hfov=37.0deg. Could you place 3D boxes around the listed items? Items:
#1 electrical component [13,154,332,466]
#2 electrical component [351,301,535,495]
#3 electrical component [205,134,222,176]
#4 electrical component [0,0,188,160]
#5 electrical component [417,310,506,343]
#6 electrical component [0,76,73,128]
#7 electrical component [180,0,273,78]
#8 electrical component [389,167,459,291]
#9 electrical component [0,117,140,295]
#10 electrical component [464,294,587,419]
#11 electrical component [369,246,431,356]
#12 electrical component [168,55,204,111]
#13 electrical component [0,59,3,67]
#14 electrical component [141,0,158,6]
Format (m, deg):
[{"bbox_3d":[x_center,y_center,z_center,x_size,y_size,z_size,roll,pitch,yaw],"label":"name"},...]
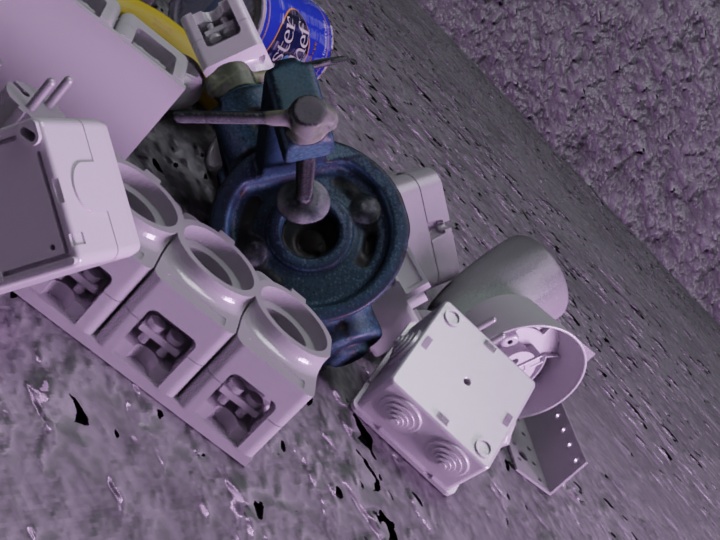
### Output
[{"bbox_3d":[-0.091,0.015,0.552,0.150,0.061,0.089,40,18,-14],"label":"electrical component"},{"bbox_3d":[0.057,0.080,0.695,0.100,0.048,0.099,43,48,-4],"label":"electrical component"},{"bbox_3d":[-0.078,-0.085,0.826,0.059,0.053,0.095,34,20,-31],"label":"electrical component"},{"bbox_3d":[-0.186,-0.129,0.623,0.150,0.089,0.061,38,18,-21],"label":"electrical component"},{"bbox_3d":[0.068,0.060,0.781,0.043,0.079,0.077,56,7,-39],"label":"electrical component"},{"bbox_3d":[-0.172,-0.068,0.539,0.047,0.075,0.083,44,17,-1],"label":"electrical component"},{"bbox_3d":[-0.097,-0.164,0.838,0.089,0.050,0.055,66,-1,-76],"label":"electrical component"},{"bbox_3d":[0.035,-0.029,0.870,0.059,0.054,0.095,-21,104,-33],"label":"electrical component"},{"bbox_3d":[-0.151,-0.023,0.463,0.061,0.096,0.061,-21,96,-71],"label":"electrical component"},{"bbox_3d":[0.117,0.070,0.840,0.099,0.099,0.064,31,16,-38],"label":"electrical component"},{"bbox_3d":[0.000,0.000,0.788,0.063,0.079,0.121,59,3,-43],"label":"electrical component"},{"bbox_3d":[-0.164,-0.153,0.808,0.079,0.044,0.077,42,16,2],"label":"electrical component"},{"bbox_3d":[-0.232,-0.116,0.532,0.099,0.064,0.099,40,18,-15],"label":"electrical component"},{"bbox_3d":[-0.203,-0.277,0.988,0.059,0.053,0.095,40,18,-15],"label":"electrical component"}]
